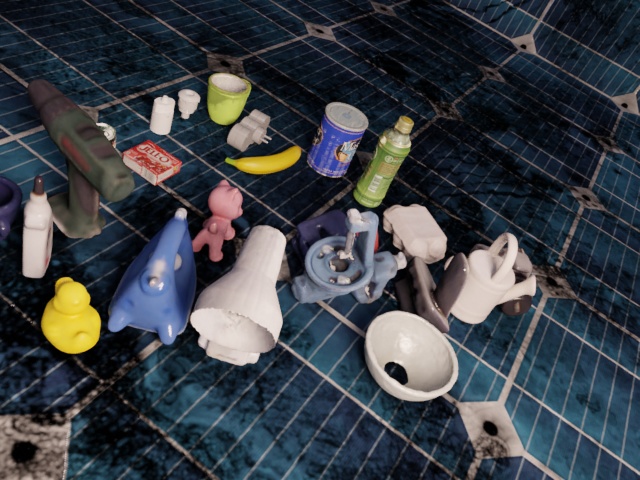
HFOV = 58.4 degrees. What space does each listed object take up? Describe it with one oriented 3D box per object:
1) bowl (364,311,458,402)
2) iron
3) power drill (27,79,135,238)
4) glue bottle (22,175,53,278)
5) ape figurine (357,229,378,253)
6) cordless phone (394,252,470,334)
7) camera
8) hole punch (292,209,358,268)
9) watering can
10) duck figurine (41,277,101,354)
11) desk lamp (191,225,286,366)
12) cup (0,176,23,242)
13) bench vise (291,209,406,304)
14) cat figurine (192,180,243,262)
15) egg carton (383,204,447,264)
[{"bbox_3d":[0.141,0.206,0.960,0.168,0.074,0.167,15,41,-13],"label":"bowl"},{"bbox_3d":[-0.241,0.029,0.898,0.119,0.141,0.258,16,41,-11],"label":"iron"},{"bbox_3d":[-0.394,-0.115,0.920,0.229,0.208,0.076,39,42,15],"label":"power drill"},{"bbox_3d":[-0.415,-0.026,0.841,0.037,0.173,0.078,6,44,-22],"label":"glue bottle"},{"bbox_3d":[0.089,-0.009,1.149,0.078,0.092,0.076,-20,58,-41],"label":"ape figurine"},{"bbox_3d":[0.220,0.071,1.059,0.094,0.185,0.147,7,43,-21],"label":"cordless phone"},{"bbox_3d":[0.387,0.081,1.201,0.143,0.100,0.136,14,41,-14],"label":"camera"},{"bbox_3d":[0.010,0.004,1.094,0.101,0.091,0.108,-5,49,-31],"label":"hole punch"},{"bbox_3d":[0.334,0.067,1.116,0.173,0.194,0.100,7,44,-21],"label":"watering can"},{"bbox_3d":[-0.349,0.100,0.808,0.078,0.086,0.104,-12,53,-36],"label":"duck figurine"},{"bbox_3d":[-0.113,0.093,0.840,0.118,0.213,0.203,20,40,-6],"label":"desk lamp"},{"bbox_3d":[-0.495,-0.030,0.865,0.092,0.095,0.117,-20,58,-40],"label":"cup"},{"bbox_3d":[0.066,0.019,1.007,0.208,0.219,0.121,-20,58,-40],"label":"bench vise"},{"bbox_3d":[-0.178,-0.045,1.028,0.067,0.117,0.128,22,40,-5],"label":"cat figurine"},{"bbox_3d":[0.203,-0.014,1.230,0.107,0.069,0.150,-5,49,-31],"label":"egg carton"}]
